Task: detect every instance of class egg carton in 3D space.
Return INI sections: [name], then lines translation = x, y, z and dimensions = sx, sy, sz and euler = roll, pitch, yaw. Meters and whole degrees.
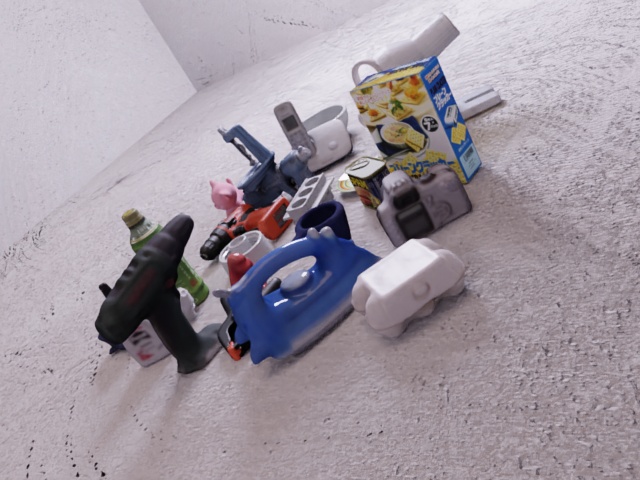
[egg carton]
translation = 0.117, 0.062, 0.769
dimensions = 0.150, 0.069, 0.107
euler = -34, 26, -7

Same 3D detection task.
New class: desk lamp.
[desk lamp]
translation = 0.242, -0.350, 1.209
dimensions = 0.203, 0.214, 0.118
euler = -24, 26, 14

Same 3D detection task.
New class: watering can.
[watering can]
translation = 0.139, -0.330, 1.309
dimensions = 0.100, 0.194, 0.173
euler = -14, 30, 32

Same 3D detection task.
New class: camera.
[camera]
translation = 0.153, -0.078, 0.946
dimensions = 0.143, 0.101, 0.136
euler = -29, 26, 6

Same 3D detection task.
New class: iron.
[iron]
translation = -0.030, 0.059, 0.852
dimensions = 0.258, 0.142, 0.118
euler = -38, 26, -14

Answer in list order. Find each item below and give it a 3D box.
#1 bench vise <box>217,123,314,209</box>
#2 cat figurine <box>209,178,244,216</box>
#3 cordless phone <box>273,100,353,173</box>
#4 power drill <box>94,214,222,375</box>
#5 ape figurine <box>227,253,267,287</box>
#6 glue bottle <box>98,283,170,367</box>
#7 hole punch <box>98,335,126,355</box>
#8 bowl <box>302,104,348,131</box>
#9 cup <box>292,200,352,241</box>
[bench vise]
translation = -0.124, -0.191, 1.315
dimensions = 0.207, 0.220, 0.121
euler = -26, 26, 12
[cat figurine]
translation = -0.223, -0.108, 1.394
dimensions = 0.067, 0.118, 0.128
euler = -23, 27, 16
[cordless phone]
translation = -0.018, -0.262, 1.369
dimensions = 0.147, 0.185, 0.094
euler = -27, 26, 10
[power drill]
translation = -0.237, 0.101, 0.925
dimensions = 0.075, 0.209, 0.230
euler = -3, 37, 45
[ape figurine]
translation = -0.133, 0.063, 1.016
dimensions = 0.076, 0.092, 0.078
euler = -10, 33, 38
[glue bottle]
translation = -0.326, 0.141, 0.992
dimensions = 0.078, 0.173, 0.037
euler = -30, 26, 3
[hole punch]
translation = -0.384, 0.157, 1.123
dimensions = 0.100, 0.091, 0.109
euler = -11, 32, 36
[bowl]
translation = 0.011, -0.285, 1.508
dimensions = 0.167, 0.075, 0.167
euler = -25, 26, 13
[cup]
translation = 0.009, 0.003, 0.965
dimensions = 0.118, 0.095, 0.091
euler = -44, 28, -25
